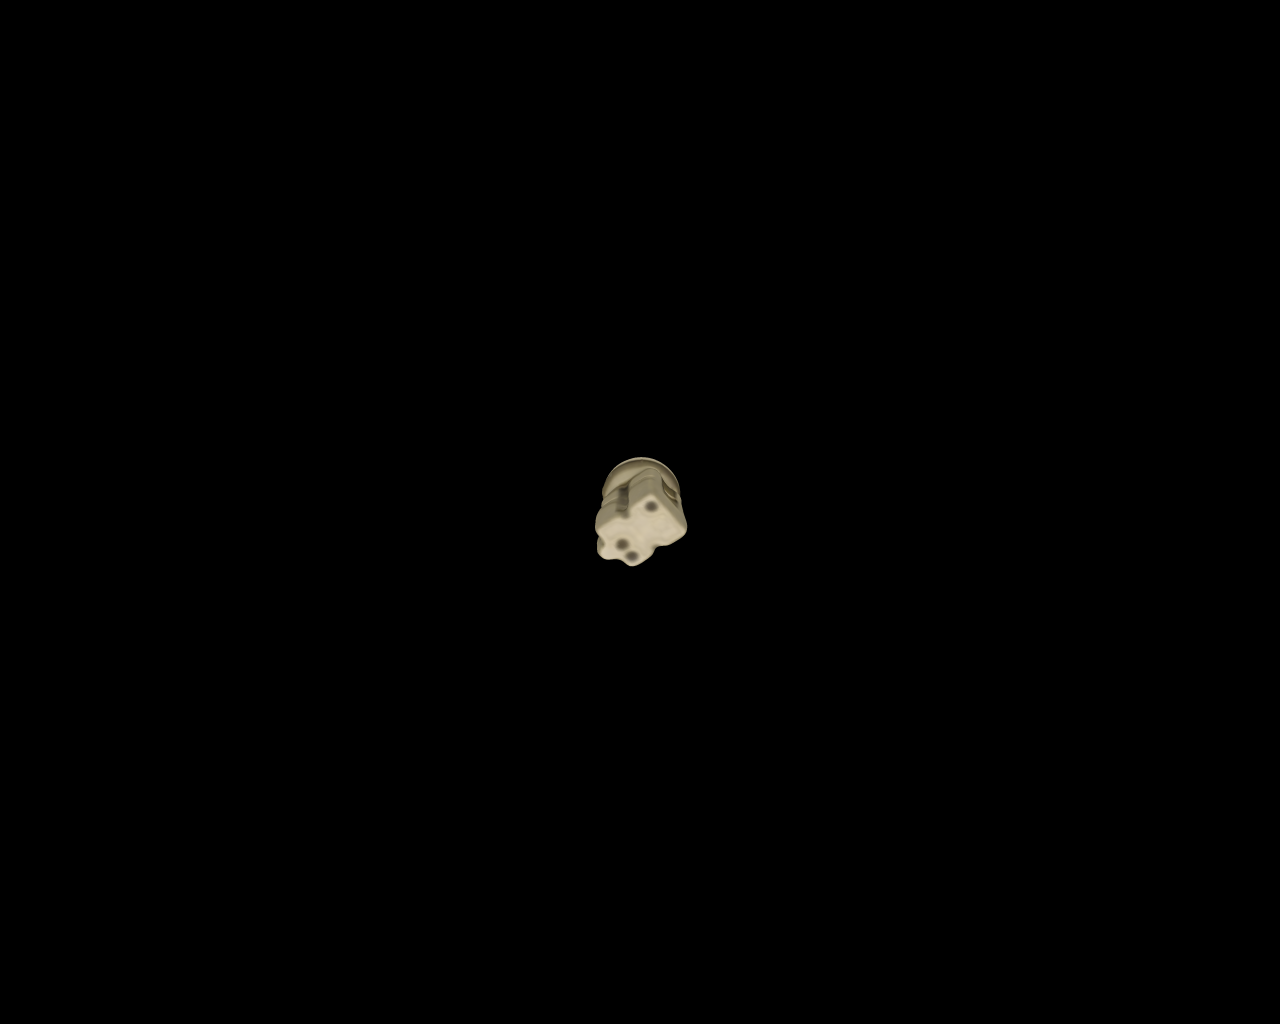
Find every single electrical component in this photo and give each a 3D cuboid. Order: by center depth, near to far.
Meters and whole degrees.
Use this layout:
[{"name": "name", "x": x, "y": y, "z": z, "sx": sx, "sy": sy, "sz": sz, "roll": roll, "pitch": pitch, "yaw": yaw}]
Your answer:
[{"name": "electrical component", "x": 0.001, "y": -0.003, "z": 0.650, "sx": 0.066, "sy": 0.048, "sz": 0.055, "roll": -32, "pitch": 26, "yaw": 18}]
